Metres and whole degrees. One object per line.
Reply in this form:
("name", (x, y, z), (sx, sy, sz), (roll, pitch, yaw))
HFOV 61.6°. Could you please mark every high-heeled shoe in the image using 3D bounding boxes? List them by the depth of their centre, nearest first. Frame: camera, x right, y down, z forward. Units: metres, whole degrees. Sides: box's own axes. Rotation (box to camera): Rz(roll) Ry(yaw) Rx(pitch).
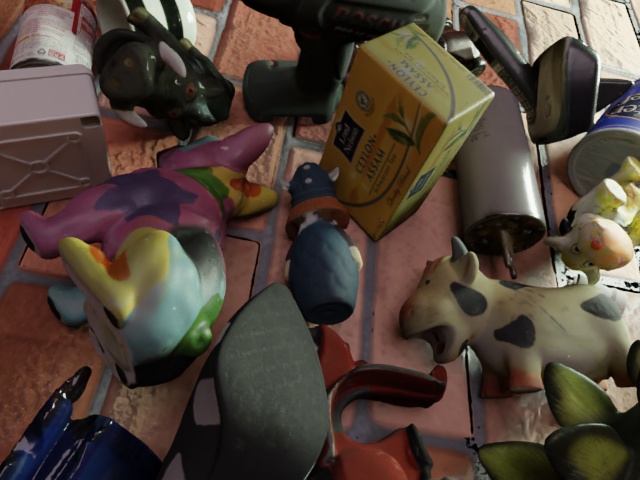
("high-heeled shoe", (-0.071, 0.151, 0.348), (0.086, 0.145, 0.249), (31, 39, -17))

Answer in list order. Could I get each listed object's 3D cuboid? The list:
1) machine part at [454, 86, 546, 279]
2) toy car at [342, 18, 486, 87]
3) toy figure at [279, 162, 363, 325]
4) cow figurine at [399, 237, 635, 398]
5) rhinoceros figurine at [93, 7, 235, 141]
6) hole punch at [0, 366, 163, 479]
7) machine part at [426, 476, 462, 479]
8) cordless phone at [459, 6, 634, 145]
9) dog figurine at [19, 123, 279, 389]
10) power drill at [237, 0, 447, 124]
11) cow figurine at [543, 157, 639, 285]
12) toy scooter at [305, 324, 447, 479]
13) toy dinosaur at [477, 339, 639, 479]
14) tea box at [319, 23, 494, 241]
("machine part", (0.178, -0.074, 0.553), (0.079, 0.079, 0.243), (8, 59, -9))
("toy car", (0.109, -0.220, 0.642), (0.202, 0.053, 0.089), (-17, 68, -24))
("toy figure", (-0.003, -0.002, 0.477), (0.064, 0.057, 0.154), (6, 53, -18))
("cow figurine", (0.163, 0.068, 0.459), (0.195, 0.085, 0.127), (2, 65, -10))
("rhinoceros figurine", (-0.133, -0.134, 0.469), (0.073, 0.190, 0.112), (-44, 89, 11))
("hole punch", (-0.148, 0.161, 0.310), (0.092, 0.115, 0.142), (31, 57, -3))
("machine part", (0.089, 0.221, 0.279), (0.179, 0.056, 0.179), (0, 79, 2))
("cordless phone", (0.223, -0.193, 0.577), (0.089, 0.146, 0.184), (-42, 90, 11))
("dog figurine", (-0.097, -0.010, 0.419), (0.192, 0.108, 0.219), (27, 48, 34))
("power drill", (-0.020, -0.187, 0.491), (0.232, 0.207, 0.086), (-2, 71, -18))
("cow figurine", (0.262, -0.010, 0.510), (0.167, 0.098, 0.068), (-31, 77, -42))
("toy scooter", (0.041, 0.144, 0.389), (0.135, 0.075, 0.184), (-1, 55, -14))
("toy dinosaur", (0.203, 0.198, 0.359), (0.198, 0.105, 0.471), (44, 73, 3))
("tea box", (0.065, -0.088, 0.478), (0.068, 0.169, 0.098), (-34, 71, -28))
